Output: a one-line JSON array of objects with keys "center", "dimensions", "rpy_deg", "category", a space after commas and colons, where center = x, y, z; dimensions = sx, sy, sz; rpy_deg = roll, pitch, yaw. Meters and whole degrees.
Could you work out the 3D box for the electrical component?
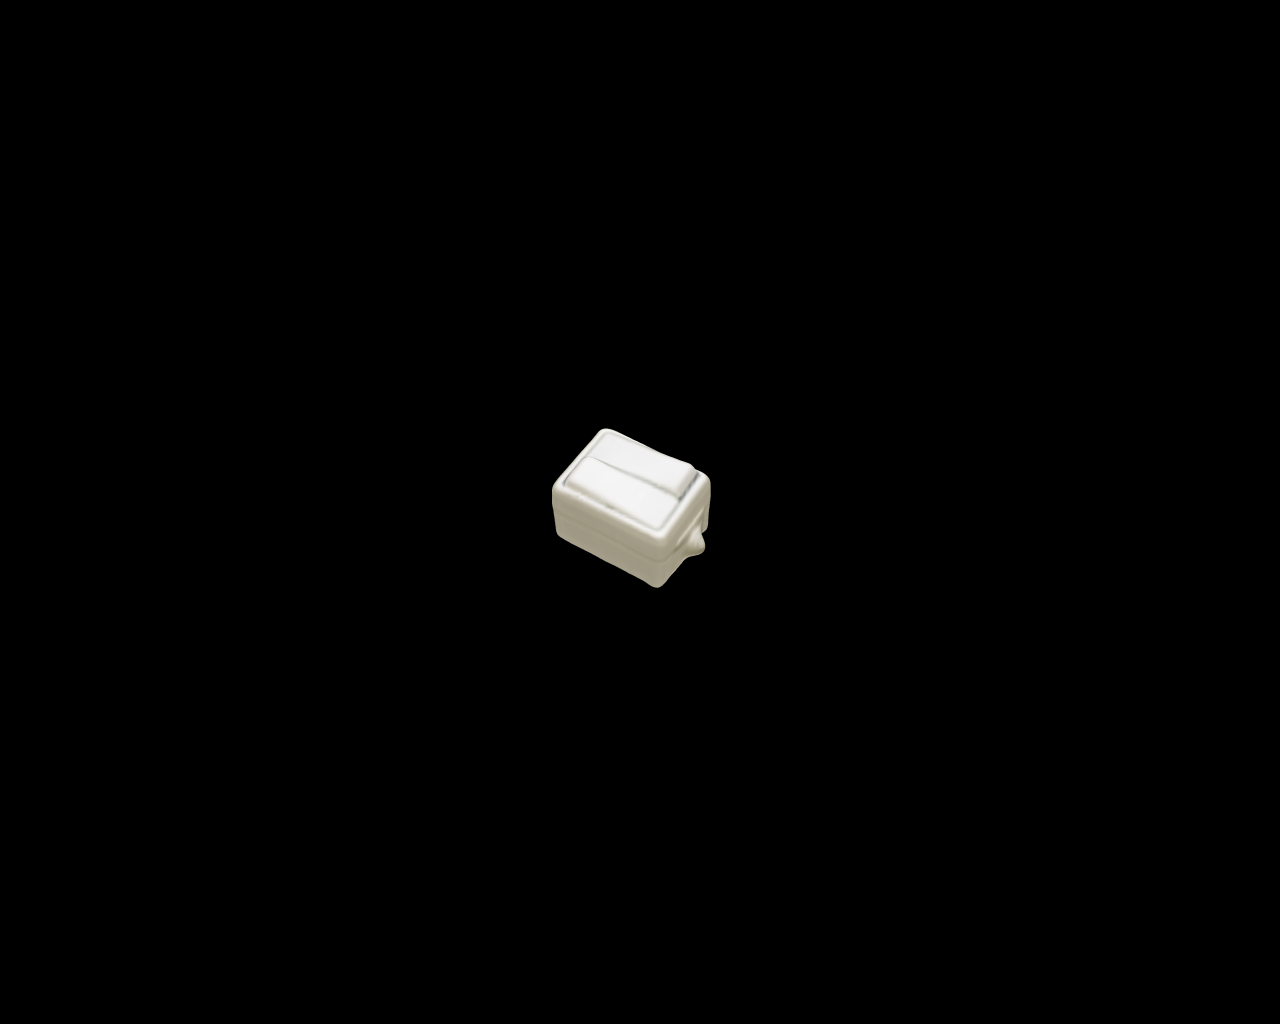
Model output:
[{"center": [0.001, -0.003, 0.650], "dimensions": [0.096, 0.062, 0.061], "rpy_deg": [27, -33, 19], "category": "electrical component"}]
